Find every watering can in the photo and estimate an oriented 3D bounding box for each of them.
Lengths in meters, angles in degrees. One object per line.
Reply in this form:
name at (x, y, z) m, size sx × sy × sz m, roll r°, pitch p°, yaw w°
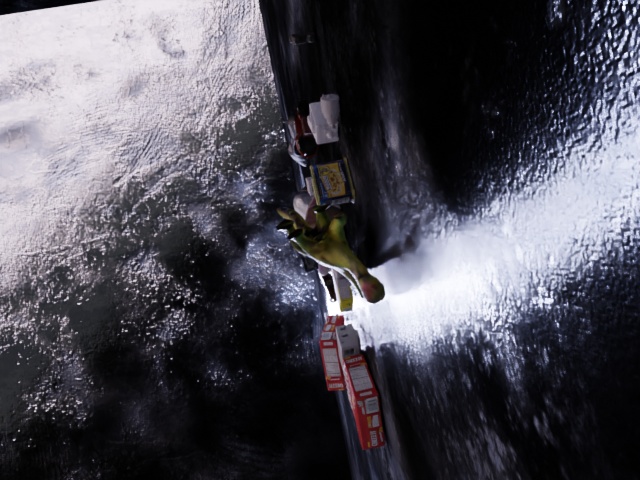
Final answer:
watering can at (0.005, -0.075, 1.498) m, size 0.221 × 0.104 × 0.353 m, roll 98°, pitch 170°, yaw -73°

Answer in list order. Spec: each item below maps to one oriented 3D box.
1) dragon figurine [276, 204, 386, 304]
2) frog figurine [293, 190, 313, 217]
dragon figurine at (0.027, 0.040, 1.122) m, size 0.240 × 0.123 × 0.413 m, roll 56°, pitch 173°, yaw -19°
frog figurine at (-0.034, -0.095, 1.812) m, size 0.137 × 0.123 × 0.160 m, roll 170°, pitch 101°, yaw -66°
